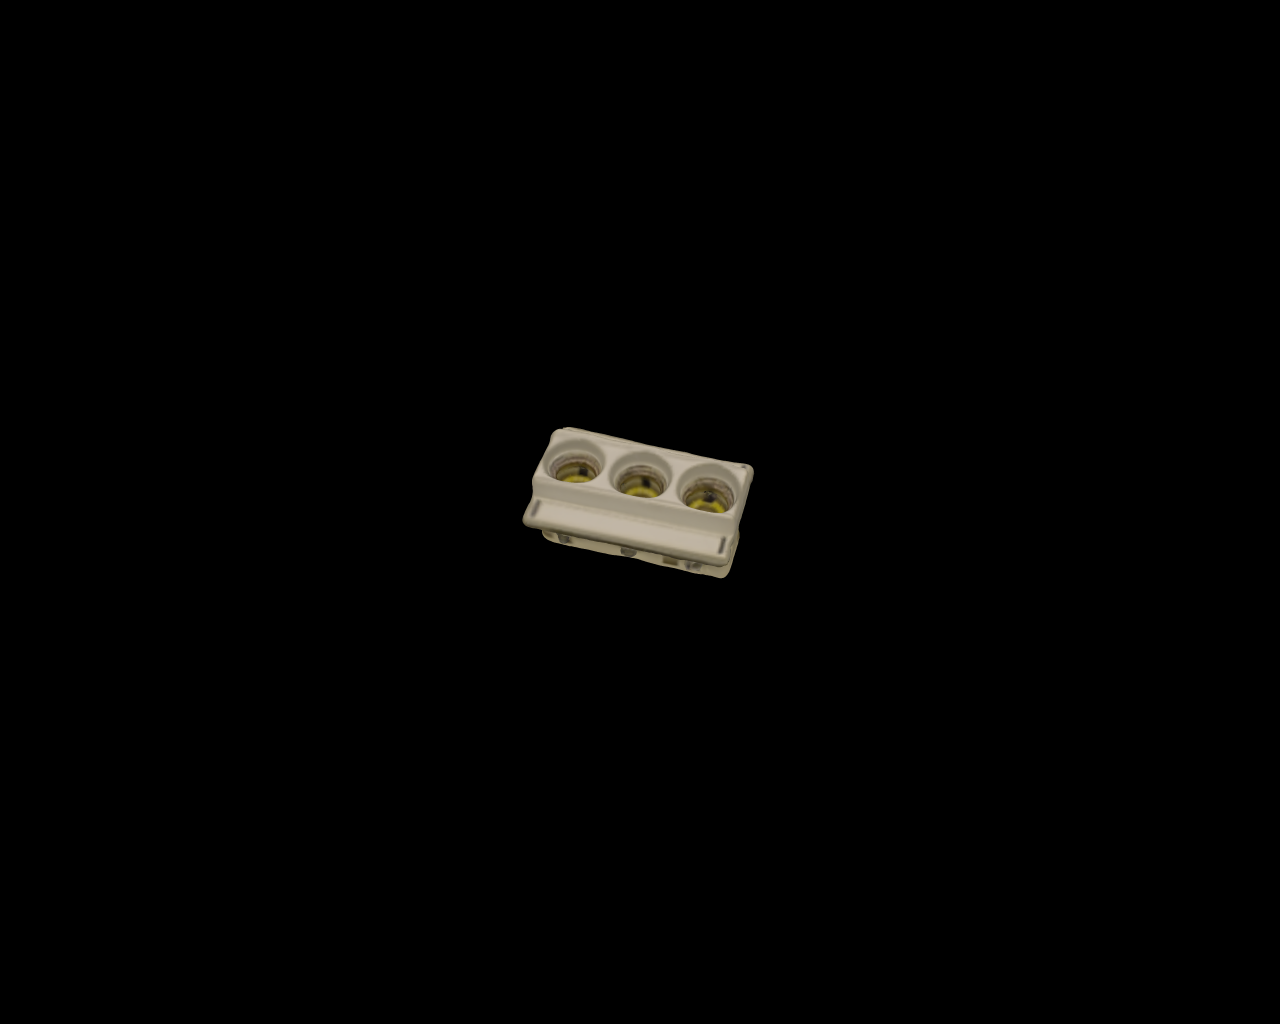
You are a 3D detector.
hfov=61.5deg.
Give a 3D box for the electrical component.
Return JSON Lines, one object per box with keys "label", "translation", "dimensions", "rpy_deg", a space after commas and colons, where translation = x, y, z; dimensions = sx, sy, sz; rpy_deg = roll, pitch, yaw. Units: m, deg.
{"label": "electrical component", "translation": [0.001, -0.003, 0.650], "dimensions": [0.121, 0.079, 0.063], "rpy_deg": [12, -39, 10]}
